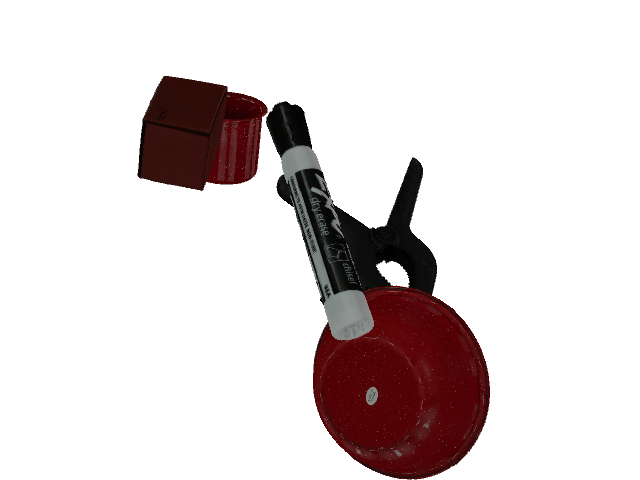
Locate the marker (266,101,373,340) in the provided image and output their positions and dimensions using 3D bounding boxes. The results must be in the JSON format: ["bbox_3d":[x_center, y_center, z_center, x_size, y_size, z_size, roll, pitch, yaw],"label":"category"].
[{"bbox_3d":[-0.002,-0.012,0.482,0.020,0.121,0.020,-14,-27,-8],"label":"marker"}]

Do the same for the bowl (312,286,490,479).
[{"bbox_3d":[0.052,0.119,0.862,0.162,0.162,0.055,0,3,30],"label":"bowl"}]

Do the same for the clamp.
[{"bbox_3d":[0.050,0.001,1.080,0.164,0.210,0.036,-4,-36,-15],"label":"clamp"}]

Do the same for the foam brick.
[{"bbox_3d":[-0.105,-0.084,0.819,0.053,0.051,0.078,11,35,0],"label":"foam brick"}]

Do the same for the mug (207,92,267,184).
[{"bbox_3d":[-0.107,-0.120,1.215,0.093,0.081,0.117,11,27,9],"label":"mug"}]
